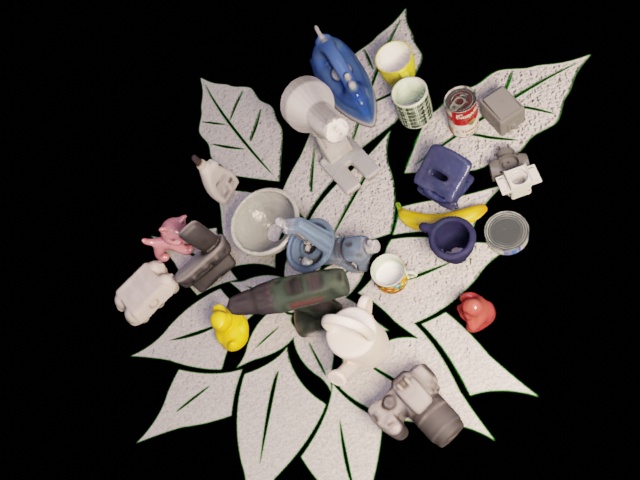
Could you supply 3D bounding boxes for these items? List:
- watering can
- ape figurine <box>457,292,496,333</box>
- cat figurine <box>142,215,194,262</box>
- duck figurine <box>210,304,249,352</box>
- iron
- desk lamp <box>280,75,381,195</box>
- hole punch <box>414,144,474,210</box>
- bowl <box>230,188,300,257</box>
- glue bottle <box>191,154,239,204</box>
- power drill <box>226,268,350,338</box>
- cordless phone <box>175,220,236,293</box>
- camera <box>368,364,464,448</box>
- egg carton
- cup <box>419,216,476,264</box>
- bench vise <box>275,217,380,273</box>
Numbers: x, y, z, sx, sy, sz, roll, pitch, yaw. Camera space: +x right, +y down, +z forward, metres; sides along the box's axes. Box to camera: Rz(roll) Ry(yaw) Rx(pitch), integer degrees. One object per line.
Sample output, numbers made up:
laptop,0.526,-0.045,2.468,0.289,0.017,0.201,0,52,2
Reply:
watering can,0.063,0.186,1.079,0.100,0.194,0.173,-10,65,15
ape figurine,0.291,0.133,1.082,0.076,0.092,0.078,5,69,21
cat figurine,-0.357,-0.009,1.353,0.127,0.118,0.067,-18,63,11
duck figurine,-0.203,0.185,1.233,0.077,0.086,0.104,-26,62,7
iron,0.056,-0.395,1.365,0.118,0.142,0.258,-31,61,4
desk lamp,0.022,-0.238,1.267,0.118,0.214,0.202,-39,61,0
hole punch,0.261,-0.133,1.209,0.108,0.091,0.101,34,82,28
bowl,-0.114,-0.030,1.303,0.167,0.075,0.167,-7,65,16
glue bottle,-0.255,-0.154,1.349,0.037,0.173,0.078,25,78,27
power drill,-0.041,0.127,1.132,0.229,0.209,0.075,-20,62,10
cordless phone,-0.284,0.028,1.272,0.147,0.185,0.094,-45,61,-3
camera,0.179,0.315,1.036,0.143,0.101,0.136,-44,61,-3
egg carton,-0.404,0.124,1.339,0.150,0.069,0.107,-46,61,-4
cup,0.256,0.006,1.148,0.117,0.095,0.092,24,77,26
bench vise,0.009,-0.006,1.167,0.207,0.220,0.121,-17,63,11
